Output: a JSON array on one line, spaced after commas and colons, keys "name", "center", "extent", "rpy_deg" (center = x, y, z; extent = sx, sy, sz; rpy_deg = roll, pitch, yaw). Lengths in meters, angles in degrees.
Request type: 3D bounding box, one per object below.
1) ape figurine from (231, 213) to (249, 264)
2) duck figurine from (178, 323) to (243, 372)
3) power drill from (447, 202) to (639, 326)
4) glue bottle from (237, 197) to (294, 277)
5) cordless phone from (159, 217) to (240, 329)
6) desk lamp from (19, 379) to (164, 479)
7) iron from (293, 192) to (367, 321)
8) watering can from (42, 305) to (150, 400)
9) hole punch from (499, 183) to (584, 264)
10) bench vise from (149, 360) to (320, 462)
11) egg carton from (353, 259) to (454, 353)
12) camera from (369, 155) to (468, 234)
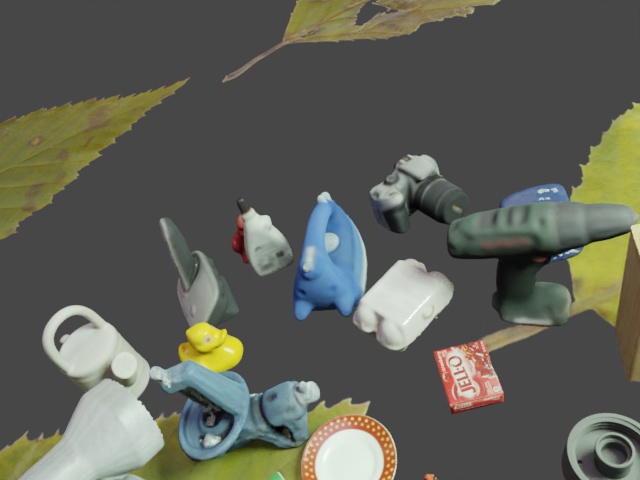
[{"name": "ape figurine", "center": [-0.130, -0.013, 1.069], "extent": [0.077, 0.092, 0.076], "rpy_deg": [0, 49, 22]}, {"name": "duck figurine", "center": [-0.186, 0.167, 0.923], "extent": [0.104, 0.086, 0.077], "rpy_deg": [-8, 46, 14]}, {"name": "power drill", "center": [0.294, 0.028, 0.780], "extent": [0.229, 0.209, 0.075], "rpy_deg": [1, 49, 22]}, {"name": "glue bottle", "center": [-0.106, -0.010, 0.998], "extent": [0.078, 0.173, 0.037], "rpy_deg": [-22, 44, 0]}, {"name": "cordless phone", "center": [-0.221, 0.060, 0.968], "extent": [0.094, 0.185, 0.147], "rpy_deg": [-32, 45, -10]}, {"name": "desk lamp", "center": [-0.279, 0.311, 0.730], "extent": [0.117, 0.214, 0.203], "rpy_deg": [16, 56, 33]}, {"name": "iron", "center": [0.009, 0.003, 0.963], "extent": [0.118, 0.142, 0.258], "rpy_deg": [-7, 46, 16]}, {"name": "watering can", "center": [-0.350, 0.178, 0.899], "extent": [0.172, 0.194, 0.101], "rpy_deg": [-5, 47, 17]}, {"name": "hole punch", "center": [0.346, -0.023, 0.893], "extent": [0.108, 0.091, 0.101], "rpy_deg": [-17, 44, 5]}, {"name": "bench vise", "center": [-0.116, 0.206, 0.763], "extent": [0.207, 0.220, 0.121], "rpy_deg": [-29, 44, -6]}, {"name": "egg carton", "center": [0.129, 0.099, 0.877], "extent": [0.107, 0.070, 0.150], "rpy_deg": [28, 63, 39]}, {"name": "camera", "center": [0.178, -0.079, 1.005], "extent": [0.143, 0.101, 0.136], "rpy_deg": [-38, 46, -15]}]
